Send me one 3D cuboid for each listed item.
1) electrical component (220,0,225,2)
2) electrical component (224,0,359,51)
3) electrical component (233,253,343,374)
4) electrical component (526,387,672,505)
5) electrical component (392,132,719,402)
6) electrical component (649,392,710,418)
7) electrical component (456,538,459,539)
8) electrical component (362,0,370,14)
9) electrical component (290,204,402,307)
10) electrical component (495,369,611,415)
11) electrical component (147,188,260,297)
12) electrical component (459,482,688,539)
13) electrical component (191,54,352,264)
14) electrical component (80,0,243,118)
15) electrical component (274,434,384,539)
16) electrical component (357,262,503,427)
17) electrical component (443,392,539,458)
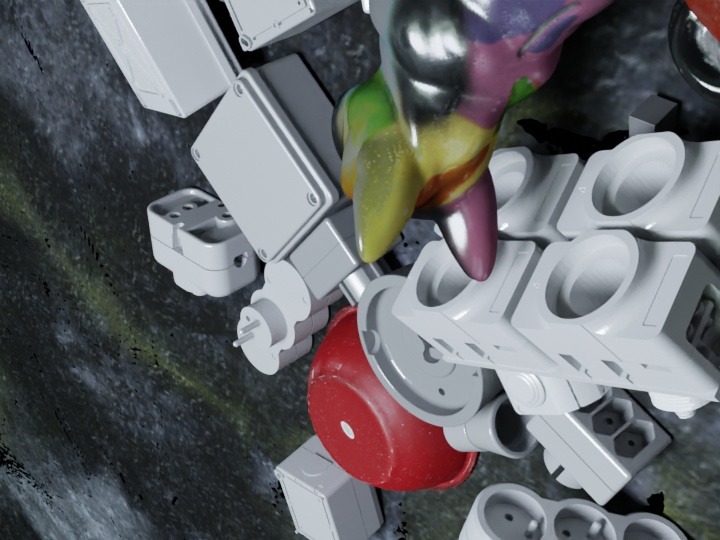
[{"bbox_3d":[-0.100,-0.229,0.708,0.077,0.044,0.079,51,164,13],"label":"electrical component"},{"bbox_3d":[-0.045,-0.181,0.670,0.096,0.061,0.061,-12,104,53],"label":"electrical component"},{"bbox_3d":[-0.068,0.038,0.840,0.052,0.074,0.138,50,143,15],"label":"electrical component"},{"bbox_3d":[0.138,0.109,0.662,0.065,0.047,0.076,47,142,18],"label":"electrical component"},{"bbox_3d":[0.107,-0.005,0.544,0.060,0.105,0.186,39,160,-29],"label":"electrical component"},{"bbox_3d":[0.166,0.043,0.586,0.043,0.043,0.081,-8,107,53],"label":"electrical component"},{"bbox_3d":[0.096,0.214,0.744,0.048,0.100,0.099,56,147,30],"label":"electrical component"},{"bbox_3d":[0.006,-0.181,0.601,0.077,0.047,0.065,1,117,26],"label":"electrical component"},{"bbox_3d":[0.000,0.000,0.754,0.076,0.047,0.066,56,144,6],"label":"electrical component"},{"bbox_3d":[0.113,0.044,0.622,0.080,0.080,0.051,-8,113,53],"label":"electrical component"},{"bbox_3d":[-0.129,-0.020,0.891,0.095,0.054,0.059,29,134,36],"label":"electrical component"},{"bbox_3d":[0.129,0.184,0.673,0.138,0.052,0.073,12,133,-2],"label":"electrical component"},{"bbox_3d":[-0.056,-0.077,0.760,0.108,0.056,0.109,56,144,6],"label":"electrical component"},{"bbox_3d":[-0.145,-0.170,0.767,0.109,0.056,0.108,24,146,61],"label":"electrical component"},{"bbox_3d":[-0.021,0.193,0.908,0.062,0.061,0.096,22,137,41],"label":"electrical component"},{"bbox_3d":[0.057,0.040,0.701,0.108,0.060,0.108,30,135,36],"label":"electrical component"},{"bbox_3d":[0.087,0.105,0.728,0.065,0.044,0.044,-17,100,59],"label":"electrical component"}]
